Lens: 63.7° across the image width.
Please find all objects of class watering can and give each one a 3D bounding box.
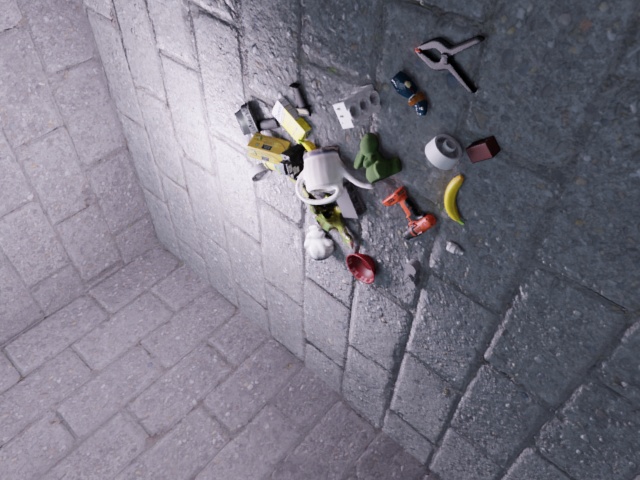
[{"bbox_3d":[0.050,-0.260,2.008,0.346,0.104,0.226,-10,83,29],"label":"watering can"}]

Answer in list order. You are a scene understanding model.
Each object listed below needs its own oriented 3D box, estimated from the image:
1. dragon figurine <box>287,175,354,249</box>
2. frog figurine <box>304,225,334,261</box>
[{"bbox_3d":[0.007,-0.115,2.276,0.414,0.124,0.237,42,156,17],"label":"dragon figurine"},{"bbox_3d":[-0.004,0.012,2.408,0.137,0.125,0.156,4,124,9],"label":"frog figurine"}]
